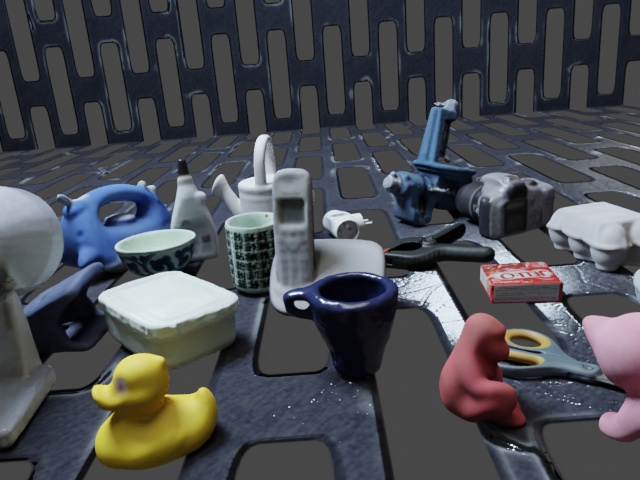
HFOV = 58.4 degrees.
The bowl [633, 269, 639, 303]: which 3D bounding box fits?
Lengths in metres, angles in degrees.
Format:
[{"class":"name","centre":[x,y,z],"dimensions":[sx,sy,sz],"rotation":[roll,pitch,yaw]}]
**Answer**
[{"class":"bowl","centre":[0.401,0.077,0.567],"dimensions":[0.167,0.075,0.167],"rotation":[-4,18,2]}]

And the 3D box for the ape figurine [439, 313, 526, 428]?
[{"class":"ape figurine","centre":[0.143,0.109,0.502],"dimensions":[0.076,0.092,0.078],"rotation":[4,19,24]}]

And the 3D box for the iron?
[{"class":"iron","centre":[-0.341,-0.036,0.993],"dimensions":[0.118,0.141,0.259],"rotation":[6,20,29]}]

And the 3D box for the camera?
[{"class":"camera","centre":[0.319,-0.074,1.019],"dimensions":[0.143,0.101,0.136],"rotation":[-12,19,-23]}]

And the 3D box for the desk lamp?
[{"class":"desk lamp","centre":[-0.331,0.061,0.566],"dimensions":[0.118,0.214,0.203],"rotation":[-6,18,-5]}]

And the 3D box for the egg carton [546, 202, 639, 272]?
[{"class":"egg carton","centre":[0.414,-0.008,0.842],"dimensions":[0.107,0.069,0.150],"rotation":[-8,18,-13]}]

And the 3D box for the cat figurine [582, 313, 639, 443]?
[{"class":"cat figurine","centre":[0.259,0.107,0.437],"dimensions":[0.067,0.118,0.127],"rotation":[-8,18,-10]}]

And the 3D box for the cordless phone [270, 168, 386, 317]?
[{"class":"cordless phone","centre":[0.007,0.003,0.715],"dimensions":[0.147,0.185,0.094],"rotation":[-2,18,9]}]

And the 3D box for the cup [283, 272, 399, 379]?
[{"class":"cup","centre":[0.022,0.091,0.584],"dimensions":[0.117,0.095,0.092],"rotation":[-1,18,9]}]

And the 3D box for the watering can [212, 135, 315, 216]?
[{"class":"watering can","centre":[-0.100,-0.084,0.998],"dimensions":[0.173,0.194,0.100],"rotation":[-8,18,-11]}]

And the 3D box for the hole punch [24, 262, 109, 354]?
[{"class":"hole punch","centre":[-0.316,0.082,0.698],"dimensions":[0.101,0.091,0.108],"rotation":[-4,18,1]}]

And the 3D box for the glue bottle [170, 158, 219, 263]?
[{"class":"glue bottle","centre":[-0.216,-0.050,0.953],"dimensions":[0.078,0.173,0.037],"rotation":[-9,18,-13]}]

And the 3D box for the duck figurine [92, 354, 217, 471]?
[{"class":"duck figurine","centre":[-0.143,0.138,0.490],"dimensions":[0.105,0.086,0.077],"rotation":[-9,18,-14]}]

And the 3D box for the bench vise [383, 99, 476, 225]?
[{"class":"bench vise","centre":[0.215,-0.145,1.072],"dimensions":[0.121,0.220,0.208],"rotation":[10,23,38]}]
